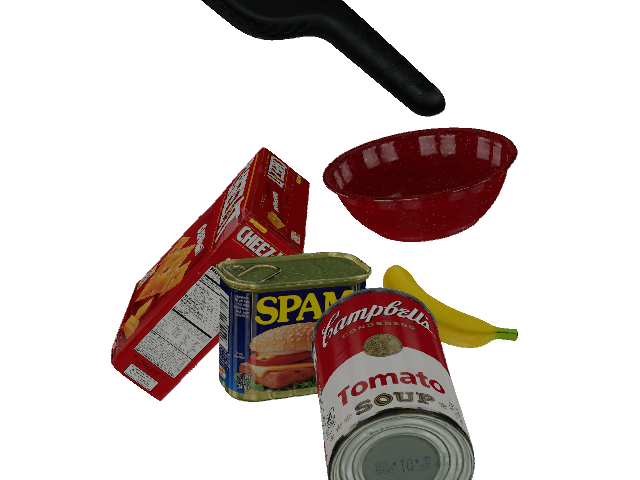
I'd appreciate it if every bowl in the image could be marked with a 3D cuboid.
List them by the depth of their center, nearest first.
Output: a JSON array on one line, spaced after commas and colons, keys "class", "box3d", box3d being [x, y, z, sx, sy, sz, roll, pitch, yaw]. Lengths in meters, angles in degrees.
[{"class": "bowl", "box3d": [0.086, -0.042, 0.892, 0.162, 0.055, 0.162, -10, 23, 4]}]

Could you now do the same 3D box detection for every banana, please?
[{"class": "banana", "box3d": [0.115, 0.071, 1.122, 0.069, 0.037, 0.198, 4, 18, -38]}]

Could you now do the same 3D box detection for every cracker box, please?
[{"class": "cracker box", "box3d": [-0.106, 0.028, 1.036, 0.072, 0.214, 0.164, 38, 21, -16]}]

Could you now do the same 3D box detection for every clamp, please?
[{"class": "clamp", "box3d": [0.000, -0.167, 0.750, 0.210, 0.164, 0.036, 5, -28, -9]}]

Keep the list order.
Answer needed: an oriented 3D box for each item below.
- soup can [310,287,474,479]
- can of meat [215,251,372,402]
[{"class": "soup can", "box3d": [0.032, 0.078, 0.516, 0.068, 0.068, 0.102, 0, 29, -5]}, {"class": "can of meat", "box3d": [-0.019, 0.058, 0.723, 0.102, 0.084, 0.057, -4, 17, -21]}]
